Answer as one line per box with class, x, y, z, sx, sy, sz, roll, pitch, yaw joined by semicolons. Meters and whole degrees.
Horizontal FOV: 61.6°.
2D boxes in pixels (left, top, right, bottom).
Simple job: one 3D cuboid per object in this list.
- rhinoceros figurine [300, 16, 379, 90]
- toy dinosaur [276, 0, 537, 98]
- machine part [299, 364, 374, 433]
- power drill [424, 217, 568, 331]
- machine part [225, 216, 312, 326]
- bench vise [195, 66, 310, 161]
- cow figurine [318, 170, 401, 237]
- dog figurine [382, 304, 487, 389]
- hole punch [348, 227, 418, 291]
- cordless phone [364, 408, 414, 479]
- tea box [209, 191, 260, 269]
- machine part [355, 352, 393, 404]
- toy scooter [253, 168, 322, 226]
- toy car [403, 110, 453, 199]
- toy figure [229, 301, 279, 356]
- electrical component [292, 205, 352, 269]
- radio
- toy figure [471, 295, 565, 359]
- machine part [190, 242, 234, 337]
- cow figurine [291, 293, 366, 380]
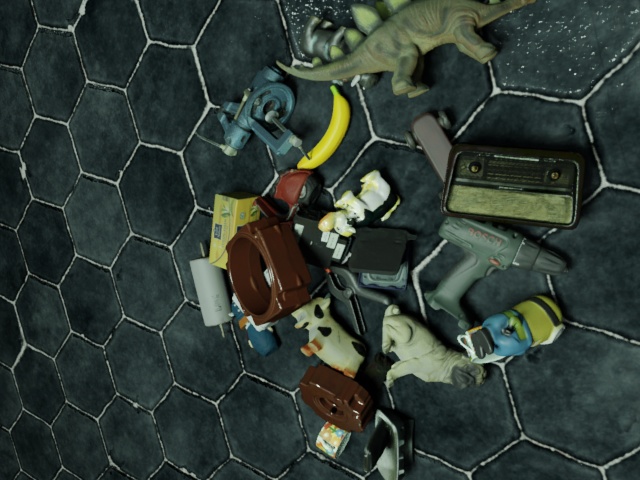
rhinoceros figurine;0.038;-0.371;1.080;0.190;0.073;0.112;37;113;19
toy dinosaur;0.151;-0.361;0.975;0.472;0.105;0.198;-20;88;13
machine part;0.034;0.347;1.165;0.180;0.056;0.179;26;145;20
power drill;0.307;0.067;1.005;0.232;0.086;0.207;32;117;15
machine part;-0.116;0.068;1.136;0.201;0.087;0.201;-38;72;52
bench vise;-0.124;-0.248;1.153;0.223;0.128;0.241;-48;56;7
cow figurine;0.079;-0.056;1.079;0.167;0.068;0.098;-43;96;-10
dog figurine;0.228;0.211;1.076;0.191;0.121;0.172;-8;98;15
hole punch;0.129;0.040;1.098;0.142;0.092;0.116;3;55;27
cordless phone;0.130;0.448;1.109;0.089;0.184;0.146;4;100;24
tea box;-0.198;-0.024;1.257;0.068;0.098;0.169;17;108;26
machine part;0.108;0.308;1.181;0.084;0.039;0.138;44;118;21
toy scooter;-0.081;-0.089;1.194;0.135;0.075;0.183;32;116;17
toy car;0.239;-0.149;1.020;0.089;0.053;0.202;-31;86;12
toy figure;-0.162;0.209;1.300;0.154;0.064;0.057;51;156;17
electrical component;-0.002;-0.003;1.148;0.134;0.058;0.114;17;123;-7
radio;0.332;-0.098;0.936;0.230;0.073;0.131;7;102;11
toy figure;0.351;0.152;0.944;0.082;0.180;0.089;177;84;-69
machine part;-0.267;0.123;1.331;0.079;0.079;0.243;-11;92;30
cow figurine;0.019;0.203;1.173;0.195;0.127;0.085;41;143;0
